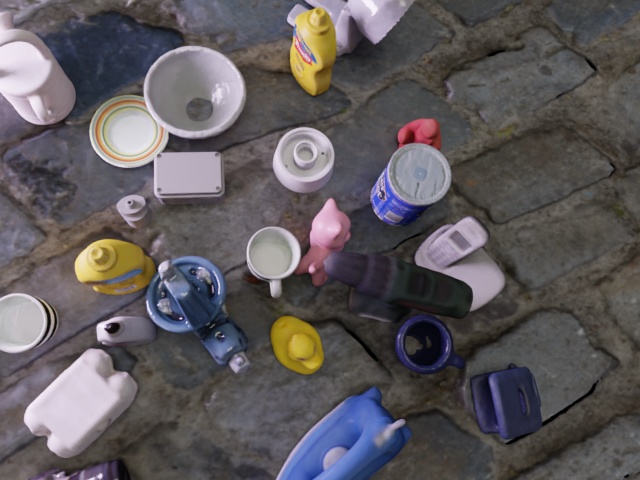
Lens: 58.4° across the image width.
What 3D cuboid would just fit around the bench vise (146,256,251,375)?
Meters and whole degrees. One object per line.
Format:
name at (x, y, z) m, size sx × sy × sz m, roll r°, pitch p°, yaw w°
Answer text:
bench vise at (-0.167, 0.096, 0.838) m, size 0.207 × 0.219 × 0.121 m, roll 34°, pitch 76°, yaw 1°

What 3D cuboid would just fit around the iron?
iron at (0.024, 0.338, 0.849) m, size 0.258 × 0.141 × 0.118 m, roll -38°, pitch 84°, yaw -13°

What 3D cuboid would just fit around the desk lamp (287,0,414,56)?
desk lamp at (0.054, -0.409, 0.982) m, size 0.203 × 0.213 × 0.118 m, roll 33°, pitch 76°, yaw 1°

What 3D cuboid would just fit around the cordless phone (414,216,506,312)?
cordless phone at (0.242, 0.035, 0.921) m, size 0.147 × 0.185 × 0.094 m, roll 44°, pitch 76°, yaw 4°

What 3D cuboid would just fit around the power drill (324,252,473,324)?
power drill at (0.106, 0.077, 0.883) m, size 0.229 × 0.208 × 0.076 m, roll 12°, pitch 76°, yaw -4°

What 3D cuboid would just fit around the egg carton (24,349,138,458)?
egg carton at (-0.355, 0.245, 0.858) m, size 0.107 × 0.069 × 0.150 m, roll 42°, pitch 76°, yaw 3°

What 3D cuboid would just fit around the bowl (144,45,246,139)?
bowl at (-0.211, -0.241, 0.982) m, size 0.167 × 0.074 × 0.167 m, roll 2°, pitch 77°, yaw -7°

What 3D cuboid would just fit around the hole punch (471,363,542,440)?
hole punch at (0.311, 0.260, 0.929) m, size 0.101 × 0.091 × 0.108 m, roll -8°, pitch 79°, yaw -9°

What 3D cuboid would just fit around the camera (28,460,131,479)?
camera at (-0.338, 0.386, 0.813) m, size 0.137 × 0.100 × 0.143 m, roll -21°, pitch 81°, yaw -11°

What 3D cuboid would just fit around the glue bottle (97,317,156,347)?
glue bottle at (-0.290, 0.133, 0.838) m, size 0.078 × 0.173 × 0.037 m, roll -9°, pitch 79°, yaw -9°

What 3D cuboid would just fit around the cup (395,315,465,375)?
cup at (0.171, 0.177, 0.927) m, size 0.118 × 0.095 × 0.092 m, roll 27°, pitch 76°, yaw 0°

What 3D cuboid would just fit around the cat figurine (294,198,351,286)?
cat figurine at (0.009, 0.003, 0.933) m, size 0.067 × 0.117 × 0.128 m, roll 26°, pitch 76°, yaw -1°

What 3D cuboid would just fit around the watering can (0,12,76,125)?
watering can at (-0.467, -0.271, 0.895) m, size 0.173 × 0.194 × 0.101 m, roll 42°, pitch 76°, yaw 4°

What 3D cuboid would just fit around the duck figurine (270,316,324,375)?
duck figurine at (-0.034, 0.166, 0.908) m, size 0.077 × 0.086 × 0.104 m, roll -38°, pitch 84°, yaw -13°

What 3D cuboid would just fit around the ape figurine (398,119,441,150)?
ape figurine at (0.183, -0.186, 1.011) m, size 0.078 × 0.092 × 0.076 m, roll 40°, pitch 76°, yaw 3°
